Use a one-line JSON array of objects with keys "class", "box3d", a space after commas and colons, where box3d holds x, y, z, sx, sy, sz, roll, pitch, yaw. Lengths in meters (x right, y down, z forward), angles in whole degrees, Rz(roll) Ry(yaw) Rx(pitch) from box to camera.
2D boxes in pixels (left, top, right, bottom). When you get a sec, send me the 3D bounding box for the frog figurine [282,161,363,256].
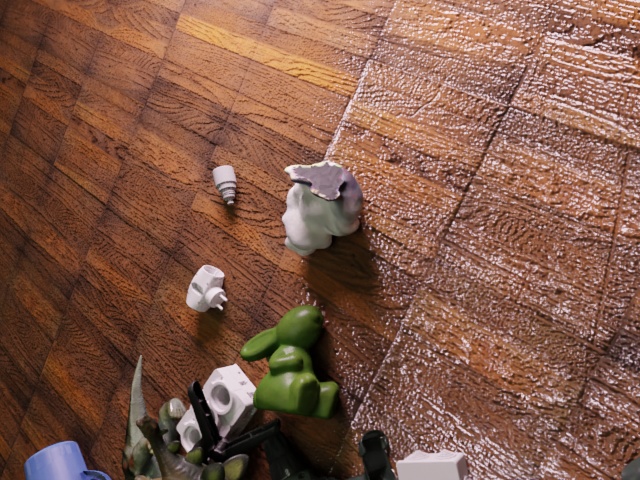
[{"class": "frog figurine", "box3d": [0.003, -0.042, 0.843, 0.138, 0.125, 0.155, 23, 134, 23]}]
